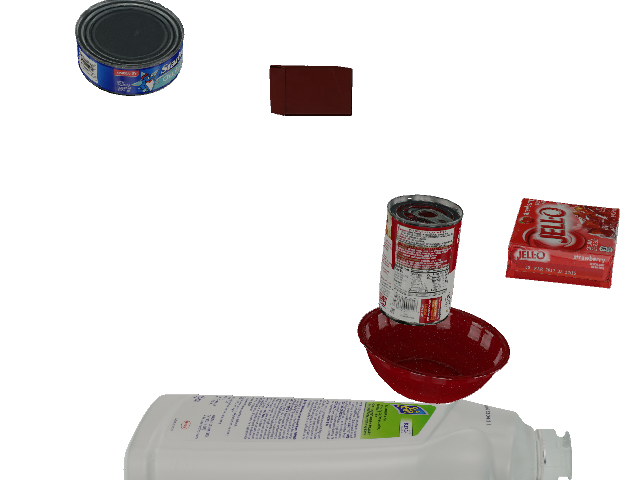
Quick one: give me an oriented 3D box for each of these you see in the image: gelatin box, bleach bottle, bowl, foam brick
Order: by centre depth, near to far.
[{"bbox_3d":[0.020,0.131,0.627,0.251,0.068,0.102,-1,17,7],"label":"bleach bottle"},{"bbox_3d":[0.177,0.000,0.775,0.073,0.030,0.089,7,25,16],"label":"gelatin box"},{"bbox_3d":[-0.010,-0.159,1.132,0.078,0.051,0.053,-2,12,-19],"label":"foam brick"},{"bbox_3d":[0.117,0.126,1.134,0.162,0.055,0.162,5,24,-3],"label":"bowl"}]

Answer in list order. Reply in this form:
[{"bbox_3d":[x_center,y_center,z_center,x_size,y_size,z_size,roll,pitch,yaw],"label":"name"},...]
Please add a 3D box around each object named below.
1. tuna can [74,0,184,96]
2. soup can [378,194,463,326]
[{"bbox_3d":[-0.153,-0.156,0.860,0.086,0.086,0.034,0,-40,-9],"label":"tuna can"},{"bbox_3d":[0.090,0.018,0.965,0.068,0.102,0.068,3,24,-2],"label":"soup can"}]
